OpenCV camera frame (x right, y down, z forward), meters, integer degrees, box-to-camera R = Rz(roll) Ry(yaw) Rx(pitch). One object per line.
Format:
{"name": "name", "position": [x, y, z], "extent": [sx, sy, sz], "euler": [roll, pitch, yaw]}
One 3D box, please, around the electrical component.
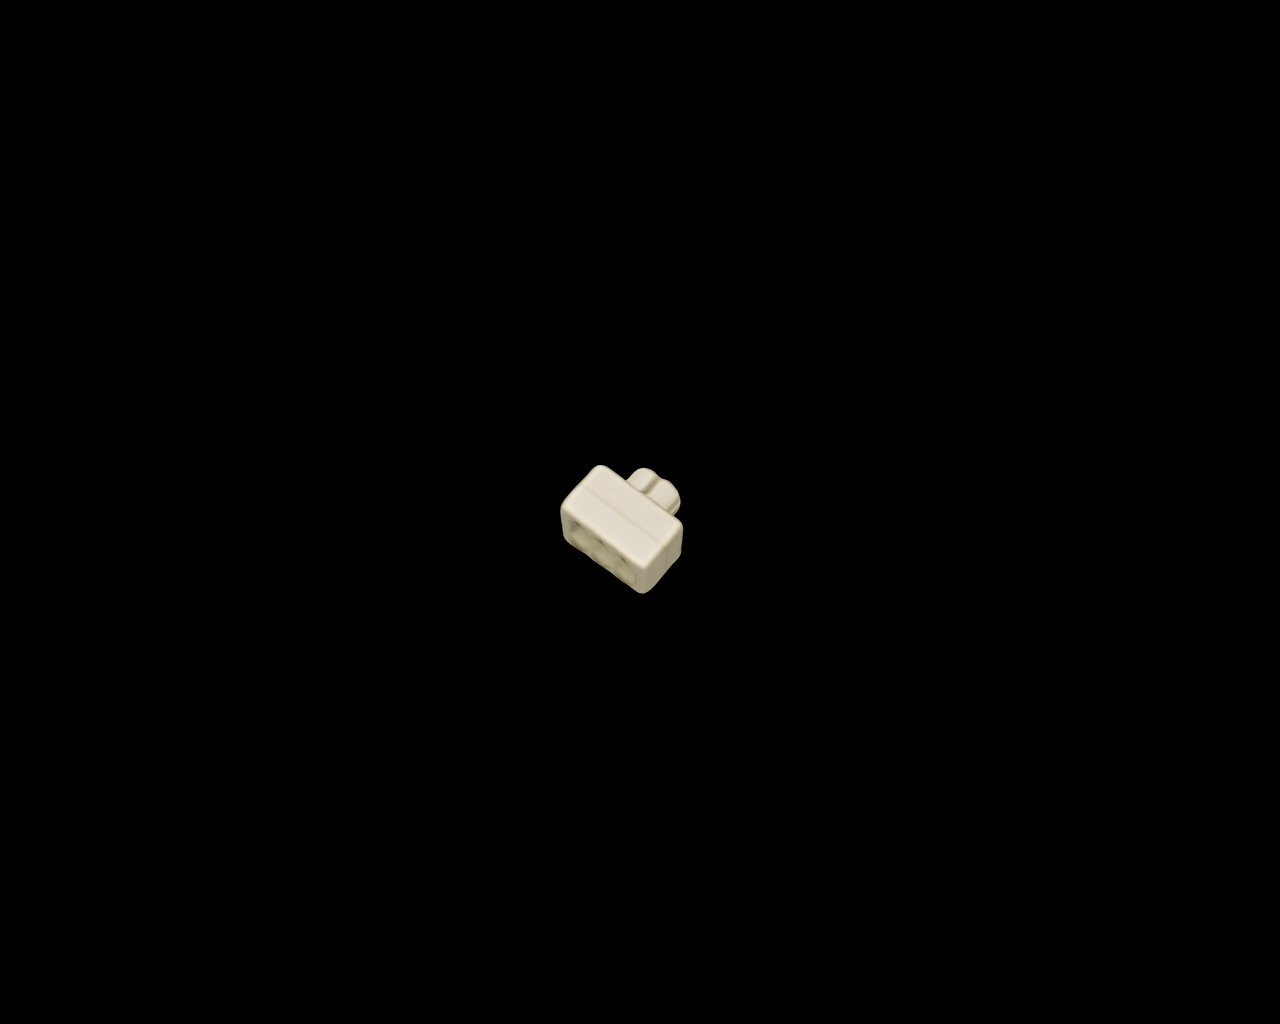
{"name": "electrical component", "position": [0.001, -0.003, 0.650], "extent": [0.066, 0.077, 0.047], "euler": [37, -19, 15]}
